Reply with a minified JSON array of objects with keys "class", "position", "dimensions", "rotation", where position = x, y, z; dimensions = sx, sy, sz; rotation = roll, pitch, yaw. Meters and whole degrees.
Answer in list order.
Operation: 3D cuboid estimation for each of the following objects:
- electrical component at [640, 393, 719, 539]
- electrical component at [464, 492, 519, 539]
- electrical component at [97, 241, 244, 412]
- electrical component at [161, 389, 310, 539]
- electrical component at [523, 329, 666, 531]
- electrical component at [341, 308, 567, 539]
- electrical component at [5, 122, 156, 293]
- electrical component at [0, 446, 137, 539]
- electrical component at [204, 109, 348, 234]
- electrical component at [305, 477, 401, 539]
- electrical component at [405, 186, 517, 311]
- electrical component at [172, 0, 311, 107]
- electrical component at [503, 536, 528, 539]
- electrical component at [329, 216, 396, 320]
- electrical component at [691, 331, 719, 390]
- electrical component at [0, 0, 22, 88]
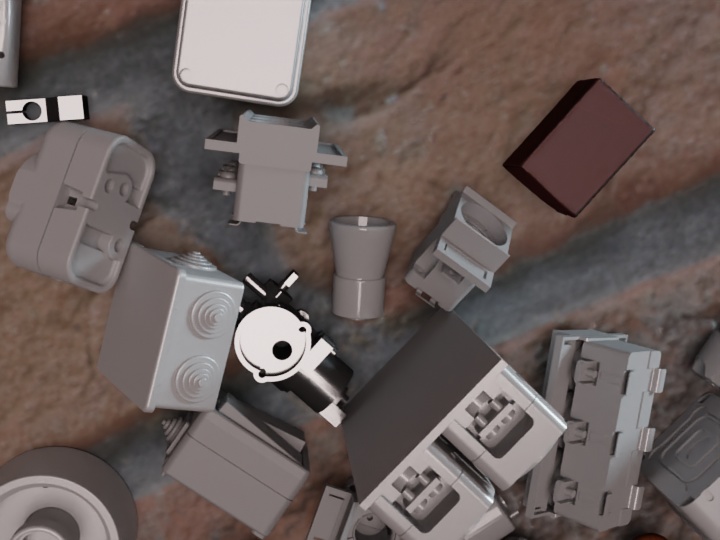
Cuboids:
[{"class":"electrical component","position":[0.240,0.136,0.706],"dimensions":[0.078,0.113,0.057],"rotation":[-44,95,2]},{"class":"electrical component","position":[0.069,0.177,0.735],"dimensions":[0.078,0.040,0.040],"rotation":[-34,99,1]},{"class":"electrical component","position":[-0.119,0.036,0.674],"dimensions":[0.048,0.100,0.099],"rotation":[10,97,-34]},{"class":"electrical component","position":[-0.084,0.117,0.704],"dimensions":[0.096,0.061,0.061],"rotation":[35,93,-8]},{"class":"electrical component","position":[0.156,0.105,0.714],"dimensions":[0.079,0.063,0.121],"rotation":[2,99,-45]},{"class":"electrical component","position":[0.050,0.092,0.649],"dimensions":[0.060,0.186,0.105],"rotation":[44,92,-8]},{"class":"electrical component","position":[-0.177,-0.040,0.669],"dimensions":[0.059,0.054,0.095],"rotation":[15,83,23]},{"class":"electrical component","position":[-0.204,0.176,0.703],"dimensions":[0.108,0.060,0.108],"rotation":[-1,97,-4]},{"class":"electrical component","position":[-0.052,-0.062,0.654],"dimensions":[0.079,0.121,0.063],"rotation":[7,100,-5]},{"class":"electrical component","position":[0.008,0.170,0.717],"dimensions":[0.081,0.064,0.042],"rotation":[20,96,-6]},{"class":"electrical component","position":[0.064,-0.011,0.694],"dimensions":[0.042,0.081,0.063],"rotation":[35,122,-7]},{"class":"electrical component","position":[-0.071,-0.162,0.671],"dimensions":[0.078,0.057,0.113],"rotation":[8,97,-5]},{"class":"electrical component","position":[0.114,0.221,0.716],"dimensions":[0.054,0.095,0.059],"rotation":[35,93,-8]},{"class":"electrical component","position":[0.000,0.000,0.707],"dimensions":[0.044,0.044,0.065],"rotation":[2,102,-5]},{"class":"electrical component","position":[0.259,0.054,0.732],"dimensions":[0.043,0.043,0.062],"rotation":[33,92,-8]},{"class":"electrical component","position":[-0.251,-0.155,0.666],"dimensions":[0.079,0.043,0.077],"rotation":[5,97,-4]}]
